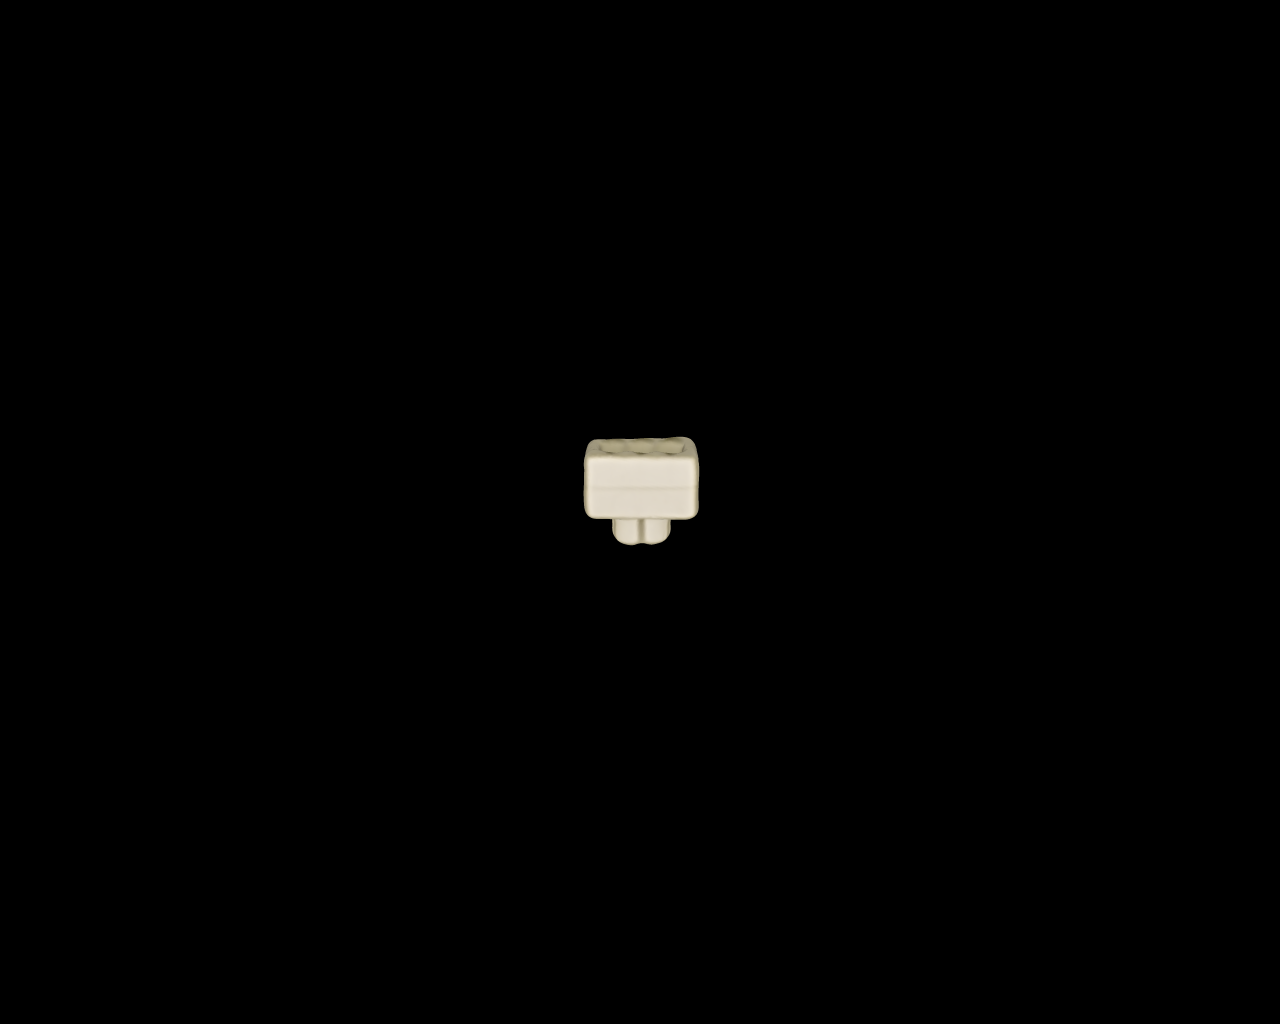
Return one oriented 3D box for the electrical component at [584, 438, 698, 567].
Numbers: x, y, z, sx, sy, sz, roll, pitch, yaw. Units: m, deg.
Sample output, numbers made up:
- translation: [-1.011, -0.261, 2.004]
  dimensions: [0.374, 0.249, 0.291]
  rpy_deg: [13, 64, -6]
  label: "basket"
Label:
- translation: [0.001, -0.003, 0.650]
  dimensions: [0.066, 0.076, 0.047]
  rpy_deg: [0, 17, 0]
  label: "electrical component"
